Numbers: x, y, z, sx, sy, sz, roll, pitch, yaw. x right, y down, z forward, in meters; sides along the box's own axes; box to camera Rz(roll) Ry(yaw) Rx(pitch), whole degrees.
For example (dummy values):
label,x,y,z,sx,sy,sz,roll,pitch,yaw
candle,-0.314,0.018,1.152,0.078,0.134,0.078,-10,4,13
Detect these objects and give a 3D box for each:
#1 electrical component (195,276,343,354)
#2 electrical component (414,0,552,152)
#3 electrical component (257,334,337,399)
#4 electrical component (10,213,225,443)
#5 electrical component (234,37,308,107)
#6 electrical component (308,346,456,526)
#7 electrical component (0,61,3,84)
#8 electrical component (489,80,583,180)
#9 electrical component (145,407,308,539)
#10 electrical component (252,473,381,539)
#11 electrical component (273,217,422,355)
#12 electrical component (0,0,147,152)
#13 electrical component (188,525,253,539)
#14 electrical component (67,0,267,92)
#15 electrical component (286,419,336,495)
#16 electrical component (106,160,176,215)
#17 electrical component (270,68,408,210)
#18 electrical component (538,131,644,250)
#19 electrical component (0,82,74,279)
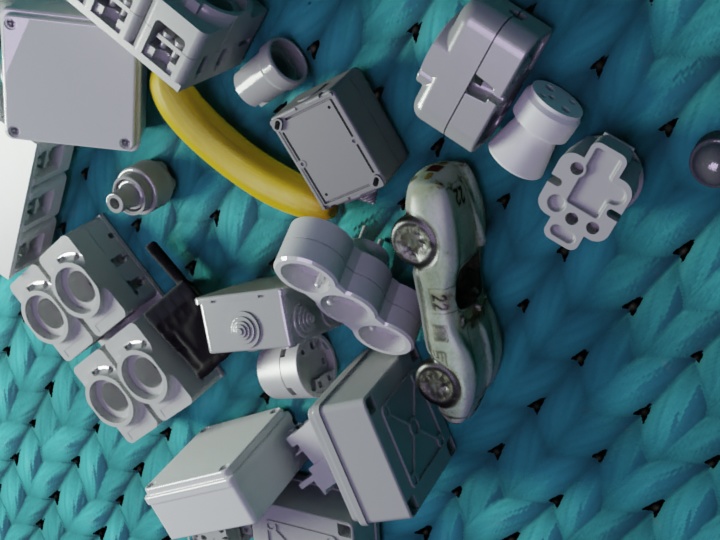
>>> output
label,x,y,z,sx,sy,sz,roll,pitch,yaw
electrical component,-0.071,0.034,0.875,0.100,0.100,0.048,-7,97,31
electrical component,0.080,-0.138,0.739,0.059,0.054,0.095,35,125,10
electrical component,-0.055,0.083,0.917,0.047,0.055,0.055,-11,107,35
electrical component,-0.228,0.058,0.993,0.105,0.060,0.186,-35,94,35
electrical component,-0.069,-0.150,0.823,0.046,0.040,0.040,-28,98,40
electrical component,0.021,0.130,0.865,0.056,0.109,0.108,-14,105,30
electrical component,-0.270,-0.169,0.921,0.078,0.040,0.040,4,116,7
electrical component,0.121,-0.096,0.742,0.045,0.045,0.055,38,125,7
electrical component,-0.118,0.182,0.964,0.109,0.108,0.056,-19,106,33
electrical component,-0.039,0.250,0.986,0.109,0.056,0.108,8,116,25
electrical component,0.000,0.000,0.836,0.052,0.073,0.138,-14,136,46
electrical component,-0.229,-0.159,0.871,0.109,0.056,0.108,6,119,-4
electrical component,-0.128,0.241,1.025,0.081,0.064,0.042,4,116,26
electrical component,-0.156,-0.214,0.807,0.150,0.089,0.061,40,125,6
electrical component,-0.027,0.153,0.942,0.063,0.042,0.081,50,125,1
electrical component,-0.189,-0.067,0.912,0.043,0.062,0.043,12,118,23
electrical component,-0.010,-0.094,0.808,0.062,0.061,0.096,-20,110,34
electrical component,0.160,-0.059,0.732,0.058,0.057,0.078,32,124,11
electrical component,-0.319,-0.082,0.974,0.089,0.062,0.150,32,124,12
